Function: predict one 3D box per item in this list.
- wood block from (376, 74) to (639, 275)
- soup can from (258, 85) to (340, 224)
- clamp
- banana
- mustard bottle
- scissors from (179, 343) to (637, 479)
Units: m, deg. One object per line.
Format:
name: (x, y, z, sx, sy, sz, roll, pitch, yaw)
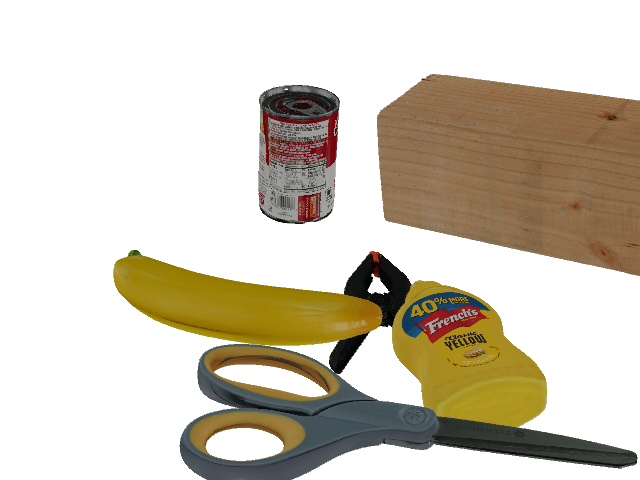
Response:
wood block: (0.152, -0.052, 0.758, 0.206, 0.090, 0.090, 13, 35, 31)
soup can: (-0.019, -0.073, 0.915, 0.068, 0.102, 0.068, 2, 30, -1)
clamp: (0.077, 0.082, 1.190, 0.120, 0.171, 0.039, 8, -42, 1)
banana: (-0.061, 0.035, 0.680, 0.198, 0.037, 0.069, 14, 33, 25)
mustard bottle: (0.114, 0.089, 0.917, 0.096, 0.058, 0.192, -12, 29, -8)
scissors: (0.027, 0.090, 0.464, 0.202, 0.016, 0.096, 15, 34, 22)
